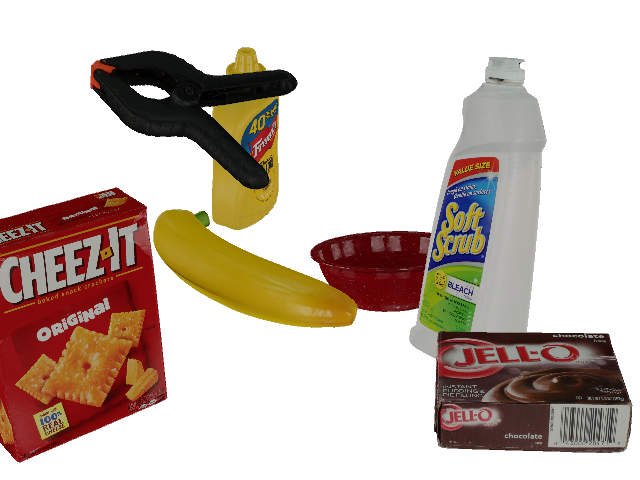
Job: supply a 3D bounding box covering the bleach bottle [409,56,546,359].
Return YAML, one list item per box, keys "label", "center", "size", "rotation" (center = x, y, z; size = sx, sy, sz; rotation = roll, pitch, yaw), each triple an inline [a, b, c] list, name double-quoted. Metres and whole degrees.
- label: "bleach bottle"
  center: [0.132, -0.023, 0.872]
  size: [0.067, 0.251, 0.103]
  rotation: [-5, 16, -33]

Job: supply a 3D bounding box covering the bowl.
- label: "bowl"
  center: [0.071, 0.034, 1.090]
  size: [0.162, 0.055, 0.162]
  rotation: [-3, 13, 0]

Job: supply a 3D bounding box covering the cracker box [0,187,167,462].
- label: "cracker box"
  center: [-0.234, 0.077, 0.995]
  size: [0.163, 0.214, 0.072]
  rotation: [-19, 30, -33]

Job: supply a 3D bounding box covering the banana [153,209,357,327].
- label: "banana"
  center: [-0.058, 0.013, 0.693]
  size: [0.069, 0.037, 0.198]
  rotation: [-17, 30, -31]

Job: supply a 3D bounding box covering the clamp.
- label: "clamp"
  center: [-0.102, -0.120, 0.887]
  size: [0.171, 0.120, 0.039]
  rotation: [26, -39, -2]

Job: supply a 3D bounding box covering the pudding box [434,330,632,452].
- label: "pudding box"
  center: [0.127, 0.091, 0.658]
  size: [0.113, 0.039, 0.090]
  rotation: [2, 23, 5]

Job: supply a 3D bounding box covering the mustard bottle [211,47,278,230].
- label: "mustard bottle"
  center: [-0.078, -0.112, 1.118]
  size: [0.058, 0.192, 0.096]
  rotation: [20, 40, 22]
